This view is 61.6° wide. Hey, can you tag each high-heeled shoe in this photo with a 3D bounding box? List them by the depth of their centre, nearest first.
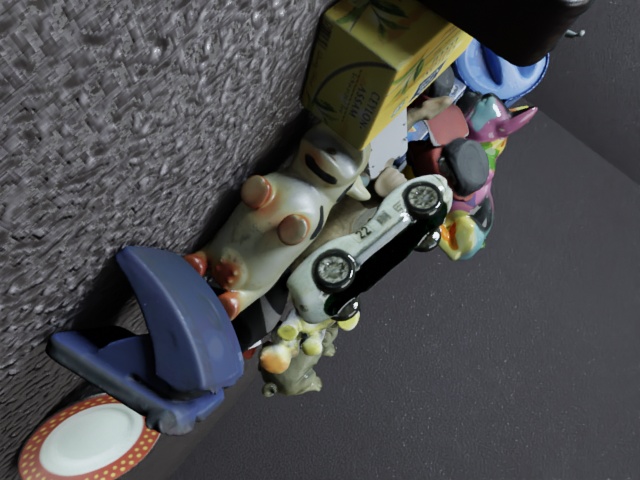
[{"bbox_3d":[-0.131,0.115,0.554,0.248,0.086,0.145,-48,175,33],"label":"high-heeled shoe"}]

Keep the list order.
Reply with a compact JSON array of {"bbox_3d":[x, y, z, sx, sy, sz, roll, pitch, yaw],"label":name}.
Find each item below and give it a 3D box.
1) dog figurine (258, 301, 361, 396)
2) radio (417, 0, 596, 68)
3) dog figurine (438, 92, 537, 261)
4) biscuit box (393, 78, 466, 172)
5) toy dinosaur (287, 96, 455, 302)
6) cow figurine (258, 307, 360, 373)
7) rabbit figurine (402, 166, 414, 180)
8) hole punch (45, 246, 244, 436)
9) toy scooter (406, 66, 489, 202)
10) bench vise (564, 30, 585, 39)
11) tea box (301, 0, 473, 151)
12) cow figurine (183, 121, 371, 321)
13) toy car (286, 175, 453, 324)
[{"bbox_3d":[-0.021,0.153,0.846,0.190,0.121,0.172,114,2,-52],"label":"dog figurine"},{"bbox_3d":[0.161,-0.234,0.352,0.229,0.131,0.073,-48,174,-10],"label":"radio"},{"bbox_3d":[0.225,-0.098,0.767,0.219,0.191,0.108,-40,-179,20],"label":"dog figurine"},{"bbox_3d":[0.128,-0.160,0.791,0.202,0.063,0.059,-49,172,-8],"label":"biscuit box"},{"bbox_3d":[-0.001,-0.002,0.688,0.471,0.105,0.198,-47,178,21],"label":"toy dinosaur"},{"bbox_3d":[-0.021,0.114,0.762,0.167,0.068,0.098,-40,-162,18],"label":"cow figurine"},{"bbox_3d":[0.169,-0.138,0.923,0.162,0.121,0.173,-37,-150,18],"label":"rabbit figurine"},{"bbox_3d":[-0.107,0.067,0.388,0.092,0.116,0.142,-57,173,-4],"label":"hole punch"},{"bbox_3d":[0.137,-0.130,0.699,0.075,0.183,0.135,-22,-177,-32],"label":"toy scooter"},{"bbox_3d":[0.243,-0.293,0.514,0.240,0.129,0.223,1,112,-57],"label":"bench vise"},{"bbox_3d":[0.068,-0.161,0.421,0.169,0.068,0.098,-47,171,-25],"label":"tea box"},{"bbox_3d":[-0.026,-0.026,0.479,0.195,0.085,0.127,-49,176,20],"label":"cow figurine"},{"bbox_3d":[0.055,0.008,0.536,0.202,0.056,0.073,-38,147,-15],"label":"toy car"}]
